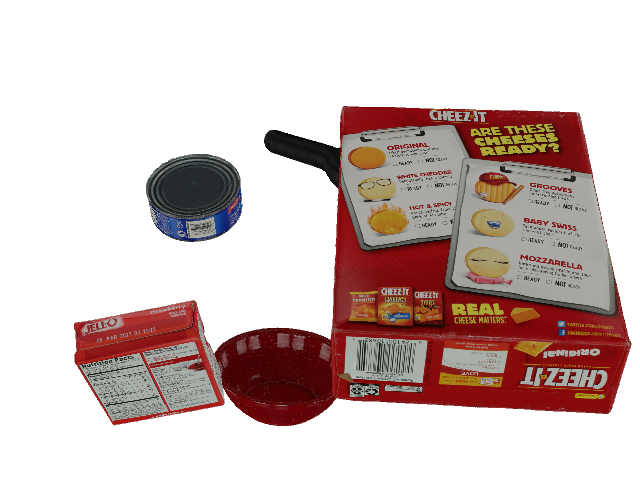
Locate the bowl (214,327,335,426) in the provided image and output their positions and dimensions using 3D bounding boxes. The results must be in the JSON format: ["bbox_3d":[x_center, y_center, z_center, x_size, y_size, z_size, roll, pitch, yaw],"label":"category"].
[{"bbox_3d":[-0.044,0.163,1.217,0.162,0.055,0.162,2,26,-1],"label":"bowl"}]

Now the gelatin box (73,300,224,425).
[{"bbox_3d":[-0.102,0.075,0.647,0.073,0.030,0.089,-11,-36,0],"label":"gelatin box"}]

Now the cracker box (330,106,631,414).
[{"bbox_3d":[0.091,0.005,0.671,0.164,0.072,0.213,2,42,2],"label":"cracker box"}]

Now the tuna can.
[{"bbox_3d":[-0.114,-0.039,0.972,0.086,0.086,0.034,-1,-45,1],"label":"tuna can"}]

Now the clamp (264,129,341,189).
[{"bbox_3d":[0.020,-0.084,1.132,0.120,0.039,0.172,-15,36,-24],"label":"clamp"}]
